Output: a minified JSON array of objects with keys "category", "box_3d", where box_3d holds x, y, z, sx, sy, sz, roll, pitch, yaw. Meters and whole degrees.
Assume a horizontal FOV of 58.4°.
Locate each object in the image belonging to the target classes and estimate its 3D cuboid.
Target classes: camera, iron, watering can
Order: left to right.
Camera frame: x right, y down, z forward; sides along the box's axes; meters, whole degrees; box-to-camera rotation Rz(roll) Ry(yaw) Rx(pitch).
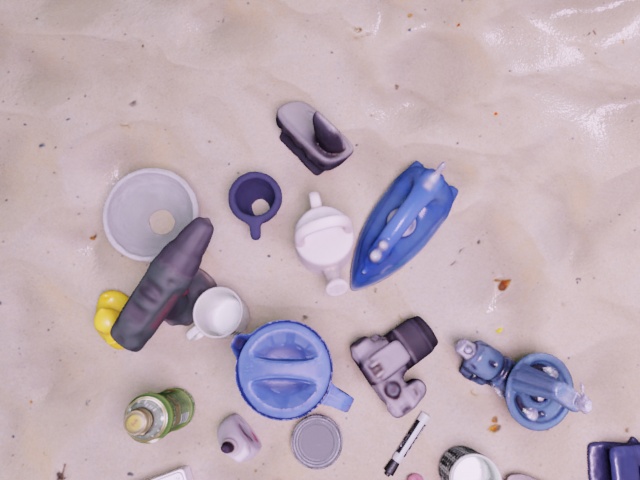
[{"category":"watering can","box_3d":[0.011,0.003,0.945,0.101,0.194,0.173,-35,81,-6]},{"category":"iron","box_3d":[0.135,-0.023,0.977,0.118,0.141,0.258,36,81,7]},{"category":"camera","box_3d":[0.138,0.201,0.953,0.137,0.101,0.143,-35,81,-6]}]

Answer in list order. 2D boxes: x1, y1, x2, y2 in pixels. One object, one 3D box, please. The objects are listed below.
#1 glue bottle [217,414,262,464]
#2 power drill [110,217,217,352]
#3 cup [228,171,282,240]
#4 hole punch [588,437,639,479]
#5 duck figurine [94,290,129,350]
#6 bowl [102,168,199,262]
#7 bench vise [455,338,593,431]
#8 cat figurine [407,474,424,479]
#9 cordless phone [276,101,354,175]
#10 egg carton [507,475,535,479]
[{"category":"glue bottle","box_3d":[-0.132,0.316,0.894,0.037,0.173,0.078,-43,81,-7]},{"category":"power drill","box_3d":[-0.233,0.075,0.924,0.075,0.208,0.230,34,81,7]},{"category":"cup","box_3d":[-0.109,-0.051,1.006,0.091,0.095,0.118,-3,79,0]},{"category":"hole punch","box_3d":[0.498,0.379,0.922,0.101,0.091,0.109,0,79,0]},{"category":"duck figurine","box_3d":[-0.355,0.134,0.975,0.077,0.086,0.104,-19,79,-3]},{"category":"bowl","box_3d":[-0.290,-0.038,1.015,0.167,0.075,0.167,0,79,0]},{"category":"bench vise","box_3d":[0.310,0.228,0.887,0.207,0.220,0.121,13,79,3]},{"category":"cat figurine","box_3d":[0.186,0.435,0.898,0.127,0.118,0.067,32,81,6]},{"category":"cordless phone","box_3d":[-0.011,-0.200,0.990,0.147,0.185,0.094,42,82,8]},{"category":"egg carton","box_3d":[0.357,0.449,0.919,0.150,0.069,0.107,22,80,4]}]
